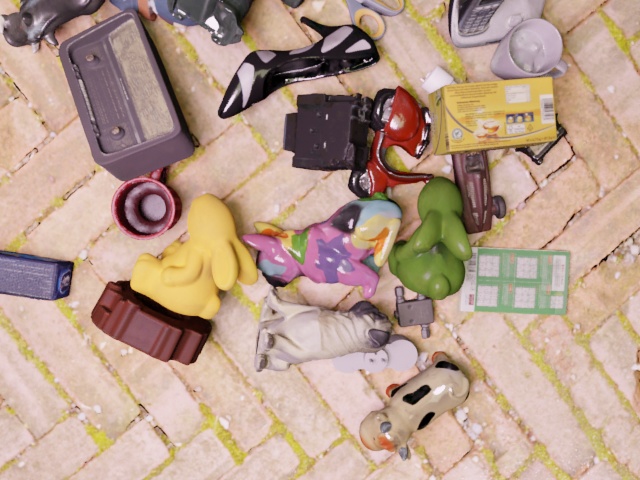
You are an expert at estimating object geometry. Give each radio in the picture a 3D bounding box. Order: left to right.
[{"bbox_3d":[-0.281,-0.207,0.778,0.131,0.073,0.229,-24,71,-1],"label":"radio"}]

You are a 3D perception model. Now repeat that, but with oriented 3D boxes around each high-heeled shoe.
[{"bbox_3d":[-0.028,-0.239,0.808,0.145,0.086,0.249,36,77,9],"label":"high-heeled shoe"}]

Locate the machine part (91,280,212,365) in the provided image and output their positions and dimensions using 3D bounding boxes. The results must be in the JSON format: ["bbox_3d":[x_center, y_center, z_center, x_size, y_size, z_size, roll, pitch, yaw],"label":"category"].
[{"bbox_3d":[-0.244,0.118,0.797,0.179,0.179,0.056,28,90,-4],"label":"machine part"}]

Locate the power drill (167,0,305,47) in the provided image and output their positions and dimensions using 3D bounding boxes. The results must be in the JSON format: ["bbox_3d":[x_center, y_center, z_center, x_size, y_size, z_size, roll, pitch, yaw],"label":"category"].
[{"bbox_3d":[-0.137,-0.393,0.778,0.232,0.086,0.207,32,56,-12],"label":"power drill"}]

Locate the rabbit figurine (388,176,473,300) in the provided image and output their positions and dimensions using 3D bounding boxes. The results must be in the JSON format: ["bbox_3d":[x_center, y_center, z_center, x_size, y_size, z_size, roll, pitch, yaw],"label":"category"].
[{"bbox_3d":[0.166,-0.007,0.803,0.121,0.159,0.170,5,106,6],"label":"rabbit figurine"}]

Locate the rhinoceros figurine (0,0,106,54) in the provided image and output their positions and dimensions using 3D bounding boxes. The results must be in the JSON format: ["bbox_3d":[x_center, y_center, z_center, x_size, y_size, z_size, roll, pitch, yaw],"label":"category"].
[{"bbox_3d":[-0.387,-0.336,0.782,0.190,0.073,0.112,-11,68,26],"label":"rhinoceros figurine"}]

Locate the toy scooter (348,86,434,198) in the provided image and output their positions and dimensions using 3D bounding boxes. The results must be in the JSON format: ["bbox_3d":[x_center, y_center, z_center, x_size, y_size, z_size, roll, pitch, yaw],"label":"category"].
[{"bbox_3d":[0.129,-0.140,0.838,0.135,0.075,0.183,16,97,-3],"label":"toy scooter"}]

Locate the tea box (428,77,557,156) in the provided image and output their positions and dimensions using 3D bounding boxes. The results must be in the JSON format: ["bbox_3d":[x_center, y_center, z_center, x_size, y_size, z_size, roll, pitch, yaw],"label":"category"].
[{"bbox_3d":[0.254,-0.182,0.797,0.170,0.068,0.098,-5,93,-8],"label":"tea box"}]

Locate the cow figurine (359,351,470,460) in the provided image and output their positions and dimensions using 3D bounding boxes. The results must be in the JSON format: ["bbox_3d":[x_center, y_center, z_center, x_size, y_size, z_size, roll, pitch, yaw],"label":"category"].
[{"bbox_3d":[0.149,0.265,0.844,0.195,0.127,0.085,-33,92,-2],"label":"cow figurine"}]

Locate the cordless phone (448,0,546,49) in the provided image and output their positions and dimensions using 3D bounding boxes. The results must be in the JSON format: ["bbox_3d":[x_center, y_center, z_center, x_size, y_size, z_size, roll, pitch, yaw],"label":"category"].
[{"bbox_3d":[0.270,-0.354,0.773,0.147,0.184,0.088,-11,90,-1],"label":"cordless phone"}]

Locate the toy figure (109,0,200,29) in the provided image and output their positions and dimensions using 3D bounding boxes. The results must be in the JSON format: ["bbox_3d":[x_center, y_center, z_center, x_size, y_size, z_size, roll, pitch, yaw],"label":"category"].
[{"bbox_3d":[-0.241,-0.359,0.814,0.155,0.058,0.064,8,87,2],"label":"toy figure"}]

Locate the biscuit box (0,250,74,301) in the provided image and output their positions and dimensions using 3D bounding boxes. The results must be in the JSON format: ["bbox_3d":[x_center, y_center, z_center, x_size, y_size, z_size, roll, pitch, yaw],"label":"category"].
[{"bbox_3d":[-0.496,0.049,0.833,0.203,0.059,0.062,9,92,-3],"label":"biscuit box"}]

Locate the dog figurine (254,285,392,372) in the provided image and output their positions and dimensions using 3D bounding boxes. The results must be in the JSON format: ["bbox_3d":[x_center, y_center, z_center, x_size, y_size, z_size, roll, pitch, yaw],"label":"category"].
[{"bbox_3d":[0.000,0.154,0.830,0.191,0.172,0.121,10,69,-11],"label":"dog figurine"}]

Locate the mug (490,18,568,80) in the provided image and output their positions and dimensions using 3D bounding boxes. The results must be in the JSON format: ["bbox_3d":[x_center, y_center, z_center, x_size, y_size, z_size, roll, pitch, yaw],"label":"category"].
[{"bbox_3d":[0.315,-0.277,0.819,0.109,0.107,0.080,18,94,-7],"label":"mug"}]

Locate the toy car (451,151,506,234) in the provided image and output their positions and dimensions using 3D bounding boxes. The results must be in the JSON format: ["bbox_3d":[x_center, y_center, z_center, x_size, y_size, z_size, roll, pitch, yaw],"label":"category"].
[{"bbox_3d":[0.242,-0.110,0.857,0.089,0.053,0.202,-9,94,-4],"label":"toy car"}]

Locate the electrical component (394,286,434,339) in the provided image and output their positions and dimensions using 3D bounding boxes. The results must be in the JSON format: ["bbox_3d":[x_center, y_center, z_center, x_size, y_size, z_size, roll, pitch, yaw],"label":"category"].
[{"bbox_3d":[0.154,0.119,0.885,0.063,0.021,0.094,-9,96,-1],"label":"electrical component"}]

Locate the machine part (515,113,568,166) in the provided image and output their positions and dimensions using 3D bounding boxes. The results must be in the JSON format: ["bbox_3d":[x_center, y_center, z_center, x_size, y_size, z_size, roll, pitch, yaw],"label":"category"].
[{"bbox_3d":[0.326,-0.191,0.862,0.139,0.039,0.084,39,100,-7],"label":"machine part"}]

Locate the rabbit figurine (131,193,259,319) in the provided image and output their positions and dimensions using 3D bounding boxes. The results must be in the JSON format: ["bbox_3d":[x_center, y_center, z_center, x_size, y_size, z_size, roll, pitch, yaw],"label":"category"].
[{"bbox_3d":[-0.173,0.021,0.780,0.163,0.122,0.173,31,104,22],"label":"rabbit figurine"}]

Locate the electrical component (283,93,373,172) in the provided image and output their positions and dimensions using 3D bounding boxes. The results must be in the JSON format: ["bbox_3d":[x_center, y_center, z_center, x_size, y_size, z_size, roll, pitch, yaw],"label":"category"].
[{"bbox_3d":[0.007,-0.160,0.813,0.134,0.058,0.114,5,92,32],"label":"electrical component"}]

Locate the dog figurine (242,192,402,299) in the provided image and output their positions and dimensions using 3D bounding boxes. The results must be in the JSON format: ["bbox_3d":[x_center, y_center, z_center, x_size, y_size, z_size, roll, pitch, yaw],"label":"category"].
[{"bbox_3d":[-0.002,-0.002,0.822,0.219,0.108,0.191,17,112,0],"label":"dog figurine"}]
